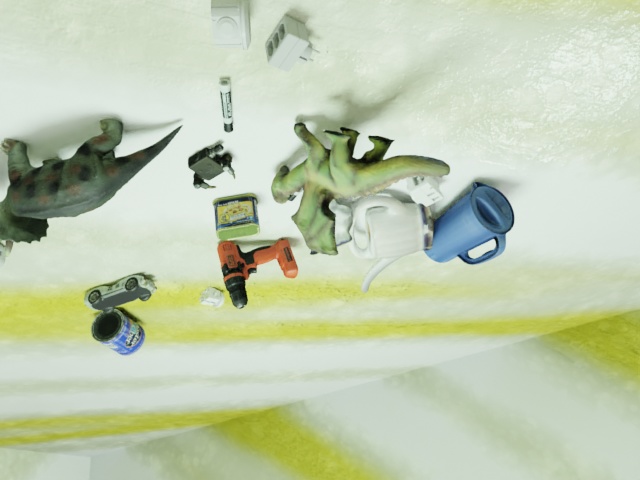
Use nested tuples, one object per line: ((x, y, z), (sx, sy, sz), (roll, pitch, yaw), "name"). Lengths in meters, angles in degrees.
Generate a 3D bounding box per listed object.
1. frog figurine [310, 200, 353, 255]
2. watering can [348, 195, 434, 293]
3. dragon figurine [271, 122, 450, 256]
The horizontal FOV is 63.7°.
((0.004, -0.061, 1.212), (0.137, 0.125, 0.157), (-8, 115, 42), "frog figurine")
((0.184, 0.009, 1.338), (0.224, 0.106, 0.339), (-10, 135, 2), "watering can")
((0.038, -0.087, 0.969), (0.122, 0.414, 0.240), (-1, 111, -44), "dragon figurine")
